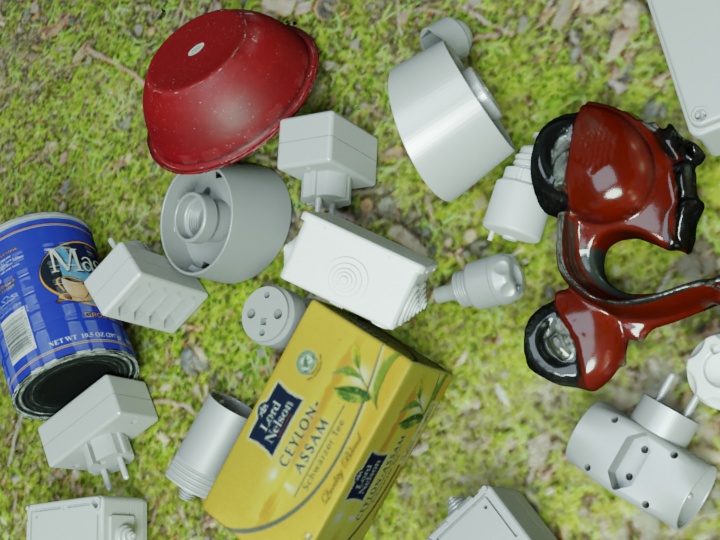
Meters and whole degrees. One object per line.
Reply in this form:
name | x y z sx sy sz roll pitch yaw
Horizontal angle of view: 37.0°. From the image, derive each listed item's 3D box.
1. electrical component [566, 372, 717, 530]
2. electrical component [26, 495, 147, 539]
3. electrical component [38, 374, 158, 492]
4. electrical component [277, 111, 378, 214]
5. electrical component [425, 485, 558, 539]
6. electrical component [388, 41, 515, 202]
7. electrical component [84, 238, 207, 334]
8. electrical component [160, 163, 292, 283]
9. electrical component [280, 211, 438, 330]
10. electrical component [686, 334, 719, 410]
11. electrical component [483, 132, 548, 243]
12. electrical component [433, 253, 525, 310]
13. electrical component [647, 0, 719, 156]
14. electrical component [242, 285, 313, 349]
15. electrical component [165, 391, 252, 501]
electrical component | 0.176 0.100 0.640 0.077 0.043 0.079 31 94 34
electrical component | -0.205 0.210 0.834 0.096 0.061 0.061 -13 71 28
electrical component | -0.205 0.139 0.862 0.083 0.047 0.075 -37 61 18
electrical component | -0.024 -0.069 0.795 0.047 0.066 0.076 -5 75 31
electrical component | 0.088 0.178 0.663 0.061 0.061 0.096 -46 59 13
electrical component | 0.060 -0.104 0.734 0.064 0.099 0.099 -33 62 14
electrical component | -0.178 0.003 0.860 0.047 0.083 0.075 -46 59 13
electrical component | -0.110 -0.039 0.856 0.099 0.064 0.099 -6 82 42
electrical component | 0.000 0.000 0.734 0.100 0.100 0.048 25 96 8
electrical component | 0.214 0.061 0.615 0.043 0.062 0.043 -8 74 30
electrical component | 0.111 -0.054 0.723 0.040 0.040 0.078 15 85 34
electrical component | 0.079 0.011 0.729 0.061 0.035 0.035 -16 70 30
electrical component | 0.244 -0.141 0.654 0.109 0.056 0.108 -21 67 25
electrical component | -0.054 0.037 0.791 0.045 0.055 0.045 -9 73 30
electrical component | -0.113 0.137 0.808 0.043 0.043 0.081 32 95 34
